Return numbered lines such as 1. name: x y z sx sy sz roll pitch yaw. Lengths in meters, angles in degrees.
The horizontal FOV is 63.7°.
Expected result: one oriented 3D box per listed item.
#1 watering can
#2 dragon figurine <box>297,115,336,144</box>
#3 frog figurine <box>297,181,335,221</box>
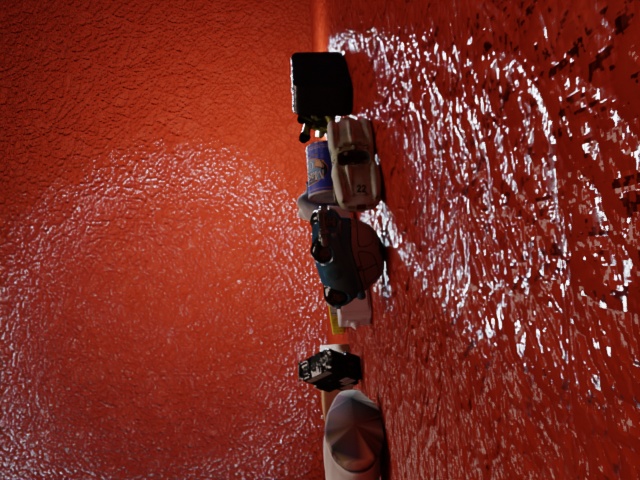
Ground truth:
1. watering can: 0.056 0.369 0.964 0.104 0.219 0.355 -2 33 -2
2. dragon figurine: 0.005 -0.423 1.524 0.122 0.248 0.401 4 -31 1
3. frog figurine: 0.004 -0.074 1.462 0.137 0.156 0.125 3 35 10
